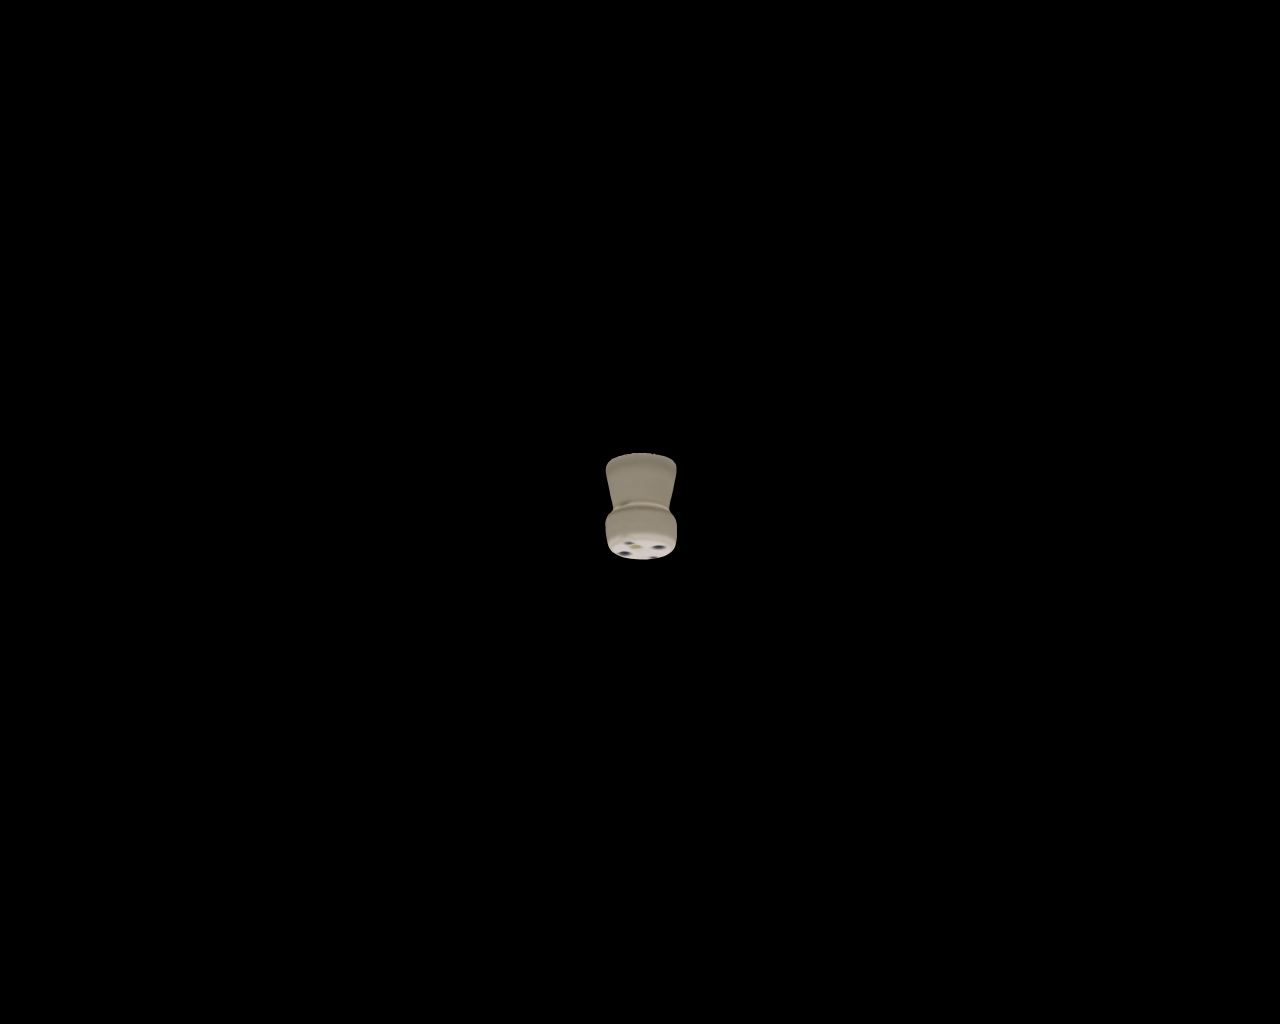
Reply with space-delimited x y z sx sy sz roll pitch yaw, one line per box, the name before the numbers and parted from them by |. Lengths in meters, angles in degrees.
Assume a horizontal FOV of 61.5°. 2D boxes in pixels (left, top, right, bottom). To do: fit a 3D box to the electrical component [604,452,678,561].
electrical component | 0.001 -0.003 0.650 0.045 0.055 0.044 0 -21 0
